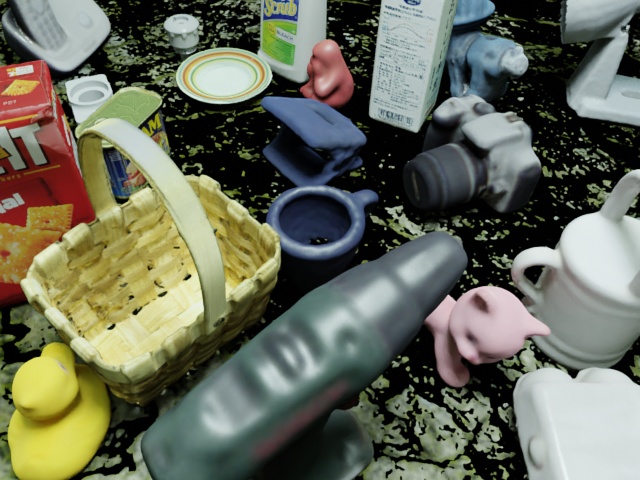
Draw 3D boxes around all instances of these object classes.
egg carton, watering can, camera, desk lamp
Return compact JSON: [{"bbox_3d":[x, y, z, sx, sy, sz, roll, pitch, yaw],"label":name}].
[{"bbox_3d":[0.211,0.170,0.446,0.107,0.069,0.150,1,50,-2],"label":"egg carton"},{"bbox_3d":[0.260,0.022,0.493,0.173,0.194,0.100,-12,51,-13],"label":"watering can"},{"bbox_3d":[0.158,-0.097,0.649,0.137,0.101,0.143,-20,53,-18],"label":"camera"},{"bbox_3d":[0.385,-0.268,0.731,0.203,0.214,0.118,11,50,7],"label":"desk lamp"}]

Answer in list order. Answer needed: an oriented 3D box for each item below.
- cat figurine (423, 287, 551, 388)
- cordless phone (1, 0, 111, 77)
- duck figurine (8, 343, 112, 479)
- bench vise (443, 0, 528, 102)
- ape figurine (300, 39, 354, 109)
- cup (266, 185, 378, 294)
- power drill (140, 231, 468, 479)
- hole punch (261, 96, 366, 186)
[{"bbox_3d":[0.126,0.065,0.500,0.067,0.118,0.127,-33,59,-27],"label":"cat figurine"},{"bbox_3d":[-0.366,-0.331,0.766,0.094,0.185,0.147,12,50,8],"label":"cordless phone"},{"bbox_3d":[-0.212,0.131,0.449,0.077,0.086,0.104,1,50,-1],"label":"duck figurine"},{"bbox_3d":[0.201,-0.302,0.747,0.207,0.220,0.122,34,56,24],"label":"bench vise"},{"bbox_3d":[0.008,-0.221,0.752,0.076,0.092,0.078,11,50,6],"label":"ape figurine"},{"bbox_3d":[0.005,0.002,0.562,0.118,0.095,0.091,-28,56,-24],"label":"cup"},{"bbox_3d":[-0.003,0.109,0.397,0.230,0.208,0.075,-31,57,-25],"label":"power drill"},{"bbox_3d":[-0.008,-0.129,0.675,0.101,0.091,0.108,-32,58,-26],"label":"hole punch"}]
